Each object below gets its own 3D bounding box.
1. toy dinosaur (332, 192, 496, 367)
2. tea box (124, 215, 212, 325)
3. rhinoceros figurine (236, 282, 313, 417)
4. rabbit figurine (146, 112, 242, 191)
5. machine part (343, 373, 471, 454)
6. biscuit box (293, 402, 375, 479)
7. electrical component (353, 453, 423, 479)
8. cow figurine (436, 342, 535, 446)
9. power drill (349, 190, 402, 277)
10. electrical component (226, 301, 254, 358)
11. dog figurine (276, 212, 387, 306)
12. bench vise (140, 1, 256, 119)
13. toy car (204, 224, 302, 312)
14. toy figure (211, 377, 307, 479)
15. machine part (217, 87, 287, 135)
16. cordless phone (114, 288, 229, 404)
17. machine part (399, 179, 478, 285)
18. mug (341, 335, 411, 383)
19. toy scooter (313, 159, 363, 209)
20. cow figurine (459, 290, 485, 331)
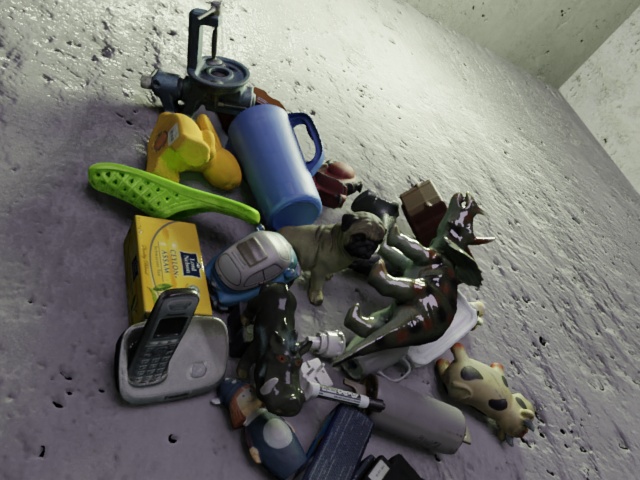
[{"bbox_3d":[0.166,0.089,0.878,0.192,0.131,0.405,26,52,5],"label":"toy dinosaur"},{"bbox_3d":[-0.222,0.052,0.772,0.098,0.068,0.170,7,46,-35],"label":"tea box"},{"bbox_3d":[-0.054,0.144,0.711,0.073,0.112,0.190,23,38,-28],"label":"rhinoceros figurine"},{"bbox_3d":[-0.221,-0.148,0.972,0.173,0.122,0.162,26,27,-40],"label":"rabbit figurine"},{"bbox_3d":[0.139,0.272,0.838,0.243,0.079,0.079,27,38,-17],"label":"machine part"},{"bbox_3d":[0.008,0.305,0.707,0.063,0.059,0.203,38,37,2],"label":"biscuit box"},{"bbox_3d":[0.096,0.360,0.726,0.134,0.058,0.115,48,36,13],"label":"electrical component"},{"bbox_3d":[0.307,0.281,0.964,0.195,0.085,0.127,30,31,-16],"label":"cow figurine"},{"bbox_3d":[0.117,-0.007,1.110,0.232,0.086,0.207,20,37,-26],"label":"power drill"},{"bbox_3d":[-0.113,0.133,0.797,0.119,0.047,0.075,18,41,-28],"label":"electrical component"},{"bbox_3d":[0.000,-0.004,0.917,0.172,0.190,0.121,26,39,-15],"label":"dog figurine"},{"bbox_3d":[-0.227,-0.332,1.013,0.224,0.240,0.129,15,43,0],"label":"bench vise"},{"bbox_3d":[-0.106,0.035,0.832,0.162,0.103,0.109,-25,68,-26],"label":"toy car"},{"bbox_3d":[-0.080,0.239,0.707,0.154,0.058,0.064,48,18,16],"label":"toy figure"},{"bbox_3d":[-0.144,-0.273,1.189,0.179,0.056,0.179,23,40,-21],"label":"machine part"},{"bbox_3d":[-0.165,0.115,0.659,0.146,0.184,0.089,2,46,-39],"label":"cordless phone"},{"bbox_3d":[0.251,-0.012,1.144,0.201,0.087,0.201,58,13,-23],"label":"machine part"},{"bbox_3d":[0.092,0.193,0.887,0.107,0.080,0.109,-25,72,-40],"label":"mug"},{"bbox_3d":[0.028,-0.114,1.129,0.135,0.075,0.184,30,31,34],"label":"toy scooter"},{"bbox_3d":[0.270,0.152,1.080,0.167,0.068,0.098,15,49,-22],"label":"cow figurine"}]
